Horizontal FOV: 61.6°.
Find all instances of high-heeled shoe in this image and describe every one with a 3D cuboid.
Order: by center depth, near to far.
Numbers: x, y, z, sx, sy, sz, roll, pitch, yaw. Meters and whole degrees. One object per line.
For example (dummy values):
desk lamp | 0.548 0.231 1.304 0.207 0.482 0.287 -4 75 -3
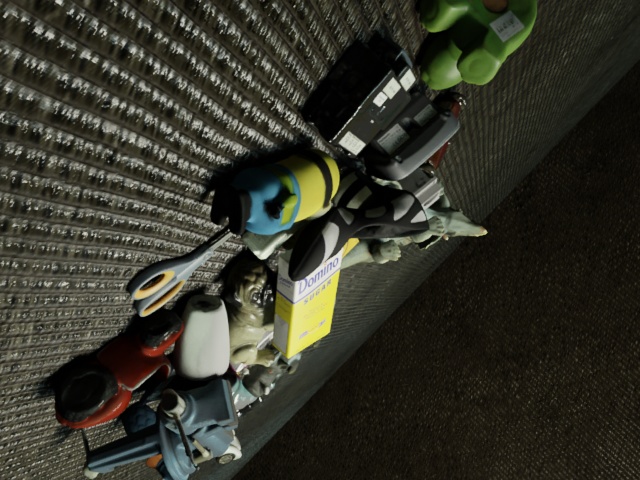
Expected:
high-heeled shoe | 0.061 0.004 0.735 0.086 0.145 0.249 -35 -164 53

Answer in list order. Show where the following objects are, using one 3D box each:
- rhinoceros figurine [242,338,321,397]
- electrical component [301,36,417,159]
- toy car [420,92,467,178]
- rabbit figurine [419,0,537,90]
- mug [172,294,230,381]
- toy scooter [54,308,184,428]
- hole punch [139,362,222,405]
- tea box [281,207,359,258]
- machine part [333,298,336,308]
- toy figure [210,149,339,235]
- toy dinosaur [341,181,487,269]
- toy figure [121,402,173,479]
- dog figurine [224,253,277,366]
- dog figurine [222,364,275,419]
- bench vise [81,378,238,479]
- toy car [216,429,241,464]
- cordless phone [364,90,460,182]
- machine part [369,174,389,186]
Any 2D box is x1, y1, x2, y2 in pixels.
rhinoceros figurine | -0.072 0.227 1.056 0.190 0.073 0.112 -45 172 -15
electrical component | 0.052 -0.167 0.631 0.134 0.058 0.115 -48 165 10
toy car | 0.215 -0.186 0.979 0.089 0.053 0.202 -62 169 -15
rabbit figurine | 0.183 -0.263 0.677 0.159 0.121 0.170 -47 -177 -16
mug | -0.165 0.129 0.776 0.110 0.081 0.107 -87 -173 -65
toy scooter | -0.251 0.174 0.702 0.184 0.075 0.135 -42 165 -25
hole punch | -0.231 0.240 0.913 0.142 0.092 0.116 -51 -169 9
tea box | -0.002 -0.003 0.875 0.098 0.068 0.169 -46 164 2
machine part | -0.011 0.102 1.006 0.079 0.079 0.243 -45 -179 1
toy figure | -0.043 -0.056 0.630 0.180 0.082 0.089 -18 150 -52
toy dinosaur | 0.135 -0.012 1.079 0.405 0.131 0.192 -19 169 -10
toy figure | -0.272 0.341 0.901 0.064 0.155 0.057 -50 160 11
dog figurine | -0.127 0.114 0.839 0.172 0.121 0.190 -46 150 -8
dog figurine | -0.214 0.317 1.077 0.219 0.108 0.191 -16 150 -50
bench vise | -0.229 0.285 0.768 0.241 0.129 0.223 -18 158 -4
toy car | -0.238 0.397 1.081 0.201 0.074 0.056 31 106 -39
cordless phone | 0.134 -0.138 0.861 0.146 0.089 0.184 -42 171 -9
machine part | 0.116 -0.108 0.960 0.139 0.039 0.084 -14 137 -56
